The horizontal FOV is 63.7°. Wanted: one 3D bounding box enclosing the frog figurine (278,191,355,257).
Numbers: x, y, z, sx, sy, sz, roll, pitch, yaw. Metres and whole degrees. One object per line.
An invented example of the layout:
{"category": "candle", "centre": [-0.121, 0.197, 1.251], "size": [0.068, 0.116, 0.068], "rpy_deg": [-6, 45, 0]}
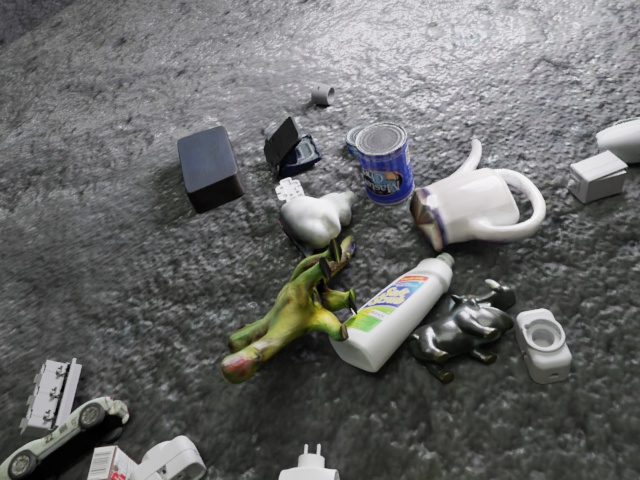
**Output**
{"category": "frog figurine", "centre": [0.003, -0.051, 1.018], "size": [0.160, 0.121, 0.139], "rpy_deg": [-40, 28, -5]}

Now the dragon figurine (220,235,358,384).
{"category": "dragon figurine", "centre": [-0.058, 0.110, 0.866], "size": [0.241, 0.121, 0.415], "rpy_deg": [-27, 9, 17]}

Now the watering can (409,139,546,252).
{"category": "watering can", "centre": [0.278, -0.090, 0.986], "size": [0.224, 0.102, 0.355], "rpy_deg": [-16, 33, 3]}
